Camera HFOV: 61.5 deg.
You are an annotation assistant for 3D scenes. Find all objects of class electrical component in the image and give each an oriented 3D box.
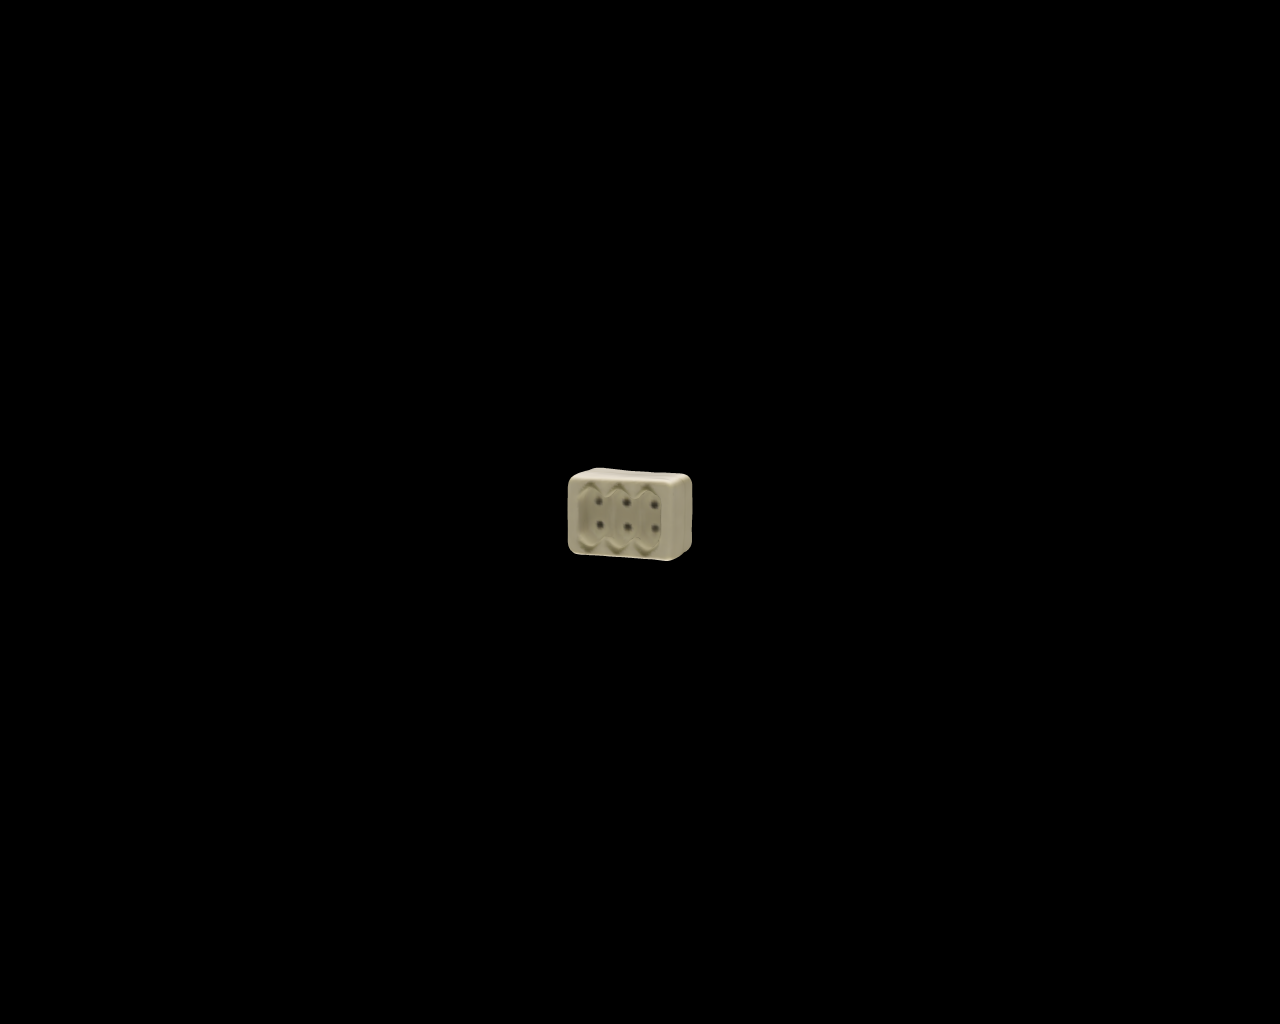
[{"bbox_3d":[0.001,-0.003,0.650,0.066,0.047,0.077,4,12,20],"label":"electrical component"}]
